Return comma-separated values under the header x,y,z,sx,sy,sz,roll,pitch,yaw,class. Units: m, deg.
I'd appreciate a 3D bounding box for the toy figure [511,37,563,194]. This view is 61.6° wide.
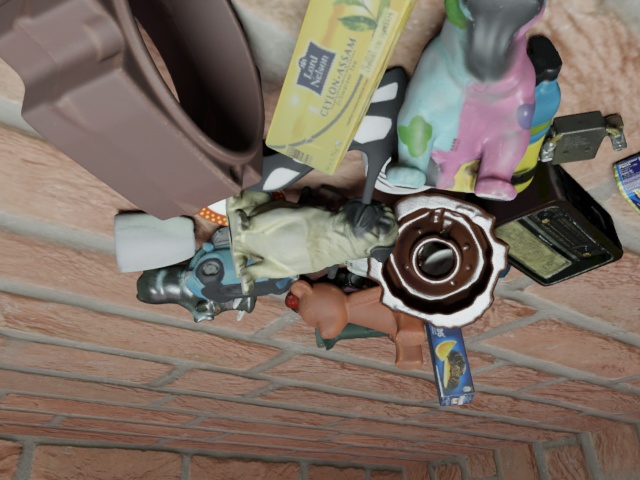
x,y,z,sx,sy,sz,roll,pitch,yaw,class
0.199,-0.118,0.562,0.082,0.089,0.180,4,153,5,toy figure

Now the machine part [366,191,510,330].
x,y,z,sx,sy,sz,roll,pitch,yaw,class
0.148,0.023,0.686,0.179,0.179,0.056,-10,-173,13,machine part

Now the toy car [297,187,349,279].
x,y,z,sx,sy,sz,roll,pitch,yaw,class
-0.002,-0.002,0.766,0.089,0.053,0.202,24,149,2,toy car

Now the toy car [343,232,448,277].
x,y,z,sx,sy,sz,roll,pitch,yaw,class
0.135,0.024,0.837,0.202,0.056,0.073,-4,150,2,toy car

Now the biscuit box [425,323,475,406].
x,y,z,sx,sy,sz,roll,pitch,yaw,class
0.234,0.197,0.994,0.059,0.203,0.062,-8,148,5,biscuit box

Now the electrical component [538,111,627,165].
x,y,z,sx,sy,sz,roll,pitch,yaw,class
0.295,-0.113,0.620,0.102,0.045,0.078,-4,149,5,electrical component

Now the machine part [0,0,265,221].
x,y,z,sx,sy,sz,roll,pitch,yaw,class
-0.121,-0.134,0.404,0.087,0.201,0.201,-17,146,20,machine part

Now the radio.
x,y,z,sx,sy,sz,roll,pitch,yaw,class
0.321,-0.017,0.759,0.131,0.073,0.229,-28,141,37,radio

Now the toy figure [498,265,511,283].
x,y,z,sx,sy,sz,roll,pitch,yaw,class
0.273,0.058,0.905,0.064,0.058,0.154,21,151,5,toy figure

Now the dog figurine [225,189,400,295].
x,y,z,sx,sy,sz,roll,pitch,yaw,class
-0.015,-0.017,0.665,0.191,0.172,0.121,-9,123,-15,dog figurine

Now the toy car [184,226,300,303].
x,y,z,sx,sy,sz,roll,pitch,yaw,class
-0.114,0.027,0.779,0.162,0.103,0.109,-8,157,0,toy car

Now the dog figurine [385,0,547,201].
x,y,z,sx,sy,sz,roll,pitch,yaw,class
0.128,-0.145,0.447,0.109,0.219,0.191,12,-170,6,dog figurine

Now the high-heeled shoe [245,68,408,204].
x,y,z,sx,sy,sz,roll,pitch,yaw,class
-0.024,-0.124,0.583,0.249,0.145,0.086,13,-162,17,high-heeled shoe

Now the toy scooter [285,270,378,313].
x,y,z,sx,sy,sz,roll,pitch,yaw,class
0.011,0.085,0.920,0.184,0.075,0.135,-9,148,21,toy scooter

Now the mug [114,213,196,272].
x,y,z,sx,sy,sz,roll,pitch,yaw,class
-0.231,0.008,0.766,0.107,0.081,0.109,-5,147,-12,mug

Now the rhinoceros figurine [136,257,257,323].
x,y,z,sx,sy,sz,roll,pitch,yaw,class
-0.194,0.075,0.852,0.190,0.112,0.073,8,147,-1,rhinoceros figurine

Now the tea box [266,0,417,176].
x,y,z,sx,sy,sz,roll,pitch,yaw,class
0.021,-0.150,0.437,0.068,0.098,0.169,25,129,1,tea box

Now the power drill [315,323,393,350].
x,y,z,sx,sy,sz,roll,pitch,yaw,class
0.097,0.162,1.033,0.207,0.086,0.232,-11,163,9,power drill

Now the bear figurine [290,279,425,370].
x,y,z,sx,sy,sz,roll,pitch,yaw,class
0.055,0.120,0.814,0.196,0.132,0.120,-2,139,2,bear figurine
